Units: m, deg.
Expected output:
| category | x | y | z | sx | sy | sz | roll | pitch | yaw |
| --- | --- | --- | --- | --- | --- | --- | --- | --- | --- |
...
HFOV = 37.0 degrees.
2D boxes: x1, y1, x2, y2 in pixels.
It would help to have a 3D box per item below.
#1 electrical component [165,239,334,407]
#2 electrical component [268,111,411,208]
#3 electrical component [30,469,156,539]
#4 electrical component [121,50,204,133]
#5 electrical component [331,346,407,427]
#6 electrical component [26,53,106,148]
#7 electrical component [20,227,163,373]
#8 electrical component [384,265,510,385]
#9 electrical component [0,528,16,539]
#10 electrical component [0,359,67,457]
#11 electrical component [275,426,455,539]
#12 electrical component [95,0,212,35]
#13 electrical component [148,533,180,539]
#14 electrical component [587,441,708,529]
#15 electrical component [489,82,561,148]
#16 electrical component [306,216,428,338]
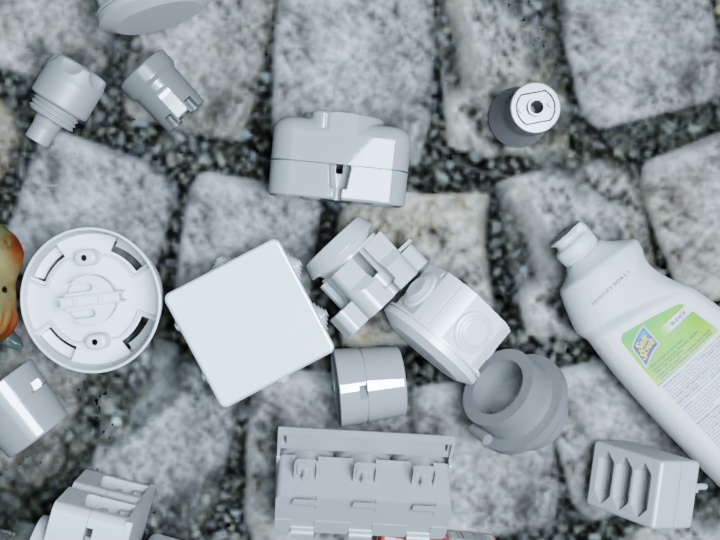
| category | x | y | z | sx | sy | sz | roll | pitch | yaw |
| --- | --- | --- | --- | --- | --- | --- | --- | --- | --- |
| electrical component | -0.076 | 0.036 | 0.758 | 0.100 | 0.048 | 0.099 | -28 | 93 | -2 |
| electrical component | -0.014 | -0.078 | 0.755 | 0.095 | 0.054 | 0.059 | 5 | 92 | -3 |
| electrical component | -0.199 | 0.240 | 0.730 | 0.060 | 0.105 | 0.186 | 15 | 91 | -3 |
| electrical component | -0.138 | -0.124 | 0.755 | 0.040 | 0.040 | 0.046 | -43 | 99 | -1 |
| electrical component | 0.006 | 0.081 | 0.761 | 0.047 | 0.055 | 0.055 | -6 | 92 | -7 |
| electrical component | -0.210 | -0.116 | 0.750 | 0.043 | 0.043 | 0.062 | 32 | 92 | -3 |
| electrical component | -0.183 | 0.020 | 0.744 | 0.099 | 0.064 | 0.099 | 0 | 92 | -3 |
| electrical component | 0.061 | 0.038 | 0.750 | 0.080 | 0.080 | 0.051 | 41 | 84 | -3 |
| electrical component | -0.282 | 0.217 | 0.747 | 0.061 | 0.062 | 0.096 | 9 | 91 | -3 |
| electrical component | -0.238 | 0.097 | 0.750 | 0.055 | 0.055 | 0.047 | -36 | 96 | -1 |
| electrical component | 0.002 | 0.150 | 0.751 | 0.121 | 0.063 | 0.078 | 4 | 132 | -3 |
| electrical component | -0.144 | -0.195 | 0.732 | 0.080 | 0.080 | 0.051 | -17 | 90 | -2 |
| electrical component | -0.091 | 0.253 | 0.757 | 0.150 | 0.062 | 0.089 | 17 | 91 | -3 |
| electrical component | 0.216 | 0.153 | 0.771 | 0.077 | 0.066 | 0.047 | 7 | 91 | -32 |
| electrical component | 0.117 | -0.110 | 0.754 | 0.044 | 0.065 | 0.044 | 0 | 92 | -3 |
| electrical component | 0.000 | 0.000 | 0.755 | 0.078 | 0.058 | 0.057 | -43 | 91 | -19 |
